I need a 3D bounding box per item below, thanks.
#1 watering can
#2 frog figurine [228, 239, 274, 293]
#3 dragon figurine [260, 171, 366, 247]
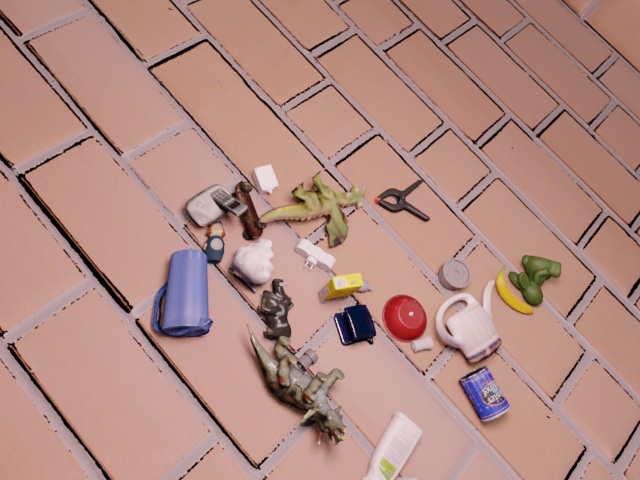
[{"bbox_3d":[0.534,0.274,1.737,0.351,0.102,0.226,-21,75,-33],"label":"watering can"},{"bbox_3d":[-0.196,0.063,1.605,0.138,0.120,0.161,32,73,20],"label":"frog figurine"},{"bbox_3d":[0.005,-0.087,1.736,0.417,0.120,0.243,-40,92,-31],"label":"dragon figurine"}]
